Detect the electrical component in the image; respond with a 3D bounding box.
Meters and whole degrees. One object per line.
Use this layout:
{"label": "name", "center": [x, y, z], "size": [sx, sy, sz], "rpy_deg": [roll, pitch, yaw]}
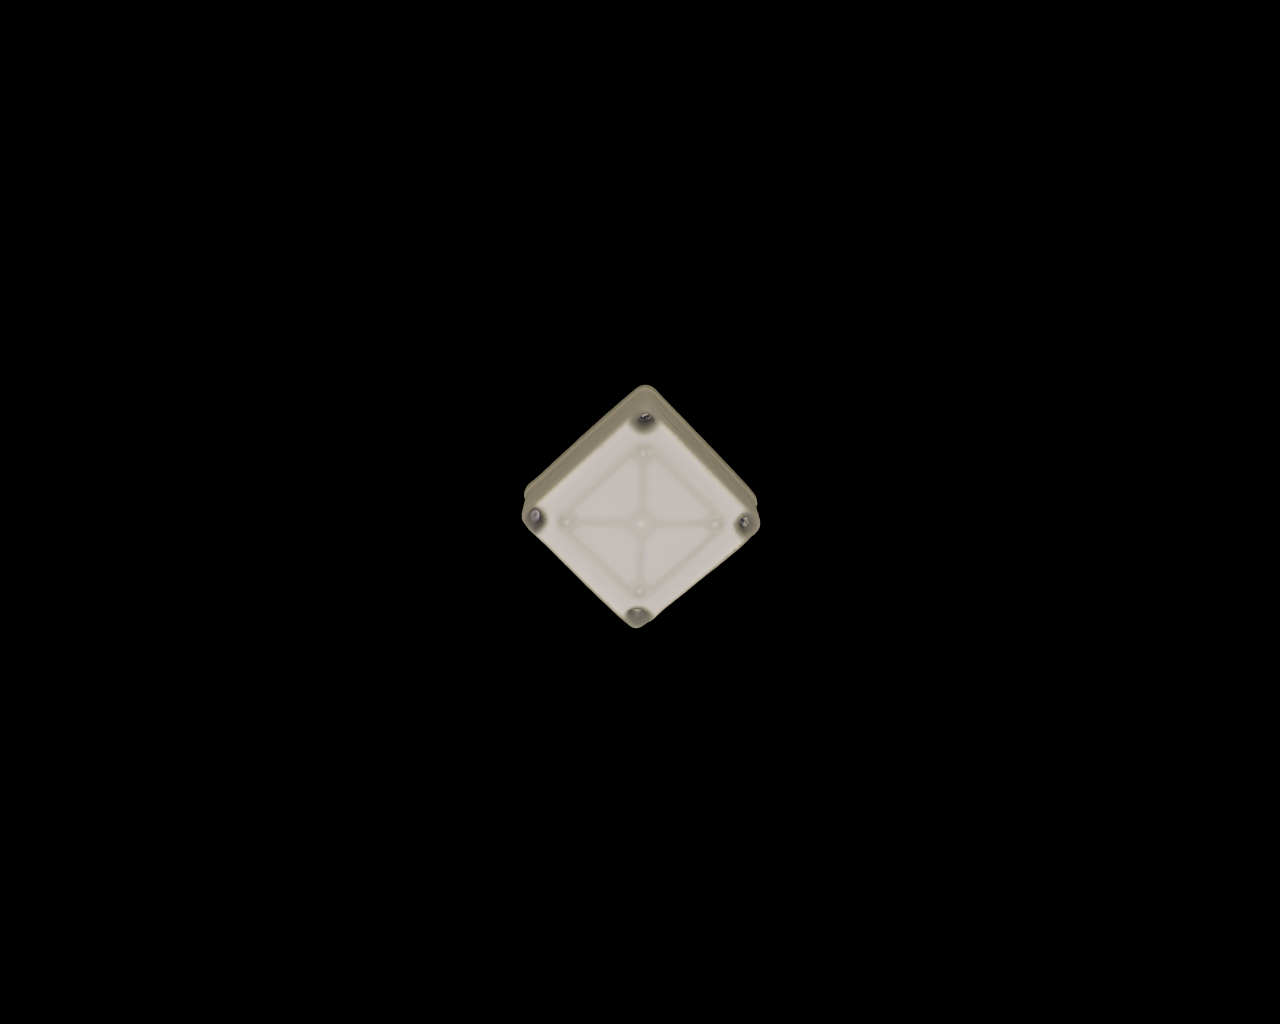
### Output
{"label": "electrical component", "center": [0.001, -0.003, 0.650], "size": [0.108, 0.108, 0.056], "rpy_deg": [-41, 15, 14]}
